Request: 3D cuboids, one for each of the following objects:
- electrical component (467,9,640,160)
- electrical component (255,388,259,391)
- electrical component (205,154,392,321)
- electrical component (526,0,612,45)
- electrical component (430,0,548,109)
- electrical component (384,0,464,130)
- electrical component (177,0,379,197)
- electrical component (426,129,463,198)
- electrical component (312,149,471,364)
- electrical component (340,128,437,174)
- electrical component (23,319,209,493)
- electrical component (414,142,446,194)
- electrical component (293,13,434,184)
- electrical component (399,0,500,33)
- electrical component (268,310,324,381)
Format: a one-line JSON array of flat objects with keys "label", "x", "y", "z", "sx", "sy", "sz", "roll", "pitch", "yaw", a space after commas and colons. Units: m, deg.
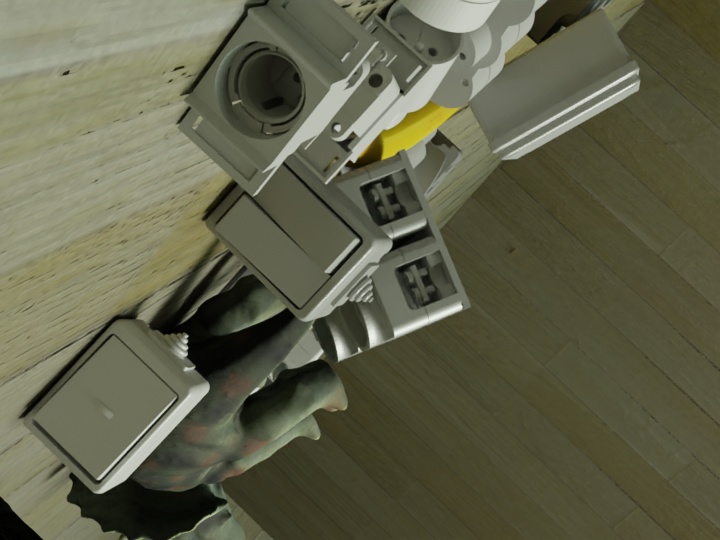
[{"label": "electrical component", "x": 0.136, "y": -0.126, "z": 0.751, "sx": 0.109, "sy": 0.056, "sz": 0.109, "roll": -29, "pitch": 179, "yaw": 15}, {"label": "electrical component", "x": -0.137, "y": 0.118, "z": 1.114, "sx": 0.089, "sy": 0.050, "sz": 0.055, "roll": -42, "pitch": 174, "yaw": -49}, {"label": "electrical component", "x": -0.029, "y": -0.016, "z": 0.601, "sx": 0.061, "sy": 0.096, "sz": 0.061, "roll": -47, "pitch": 173, "yaw": 10}, {"label": "electrical component", "x": 0.160, "y": -0.223, "z": 0.785, "sx": 0.089, "sy": 0.062, "sz": 0.150, "roll": -49, "pitch": 175, "yaw": 31}, {"label": "electrical component", "x": 0.063, "y": -0.143, "z": 0.639, "sx": 0.074, "sy": 0.052, "sz": 0.138, "roll": -44, "pitch": 175, "yaw": -31}, {"label": "electrical component", "x": 0.024, "y": -0.111, "z": 0.599, "sx": 0.043, "sy": 0.043, "sz": 0.081, "roll": -45, "pitch": 176, "yaw": -27}, {"label": "electrical component", "x": -0.029, "y": -0.074, "z": 0.427, "sx": 0.081, "sy": 0.042, "sz": 0.064, "roll": -48, "pitch": 177, "yaw": 24}, {"label": "electrical component", "x": 0.048, "y": -0.090, "z": 0.994, "sx": 0.089, "sy": 0.050, "sz": 0.056, "roll": -47, "pitch": 176, "yaw": 10}, {"label": "electrical component", "x": 0.000, "y": 0.000, "z": 0.738, "sx": 0.060, "sy": 0.105, "sz": 0.186, "roll": -21, "pitch": 176, "yaw": -16}, {"label": "electrical component", "x": 0.026, "y": -0.093, "z": 0.807, "sx": 0.081, "sy": 0.043, "sz": 0.043, "roll": -45, "pitch": 176, "yaw": -27}, {"label": "electrical component", "x": -0.134, "y": 0.072, "z": 0.616, "sx": 0.096, "sy": 0.062, "sz": 0.061, "roll": -47, "pitch": 176, "yaw": 0}, {"label": "electrical component", "x": 0.024, "y": -0.068, "z": 0.874, "sx": 0.099, "sy": 0.064, "sz": 0.099, "roll": -47, "pitch": 176, "yaw": -4}, {"label": "electrical component", "x": -0.007, "y": -0.087, "z": 0.535, "sx": 0.081, "sy": 0.042, "sz": 0.064, "roll": -48, "pitch": 174, "yaw": 4}, {"label": "electrical component", "x": 0.061, "y": -0.153, "z": 0.518, "sx": 0.138, "sy": 0.052, "sz": 0.073, "roll": -44, "pitch": 175, "yaw": -38}, {"label": "electrical component", "x": -0.065, "y": 0.046, "z": 0.930, "sx": 0.076, "sy": 0.083, "sz": 0.047, "roll": -44, "pitch": 175, "yaw": -35}]
